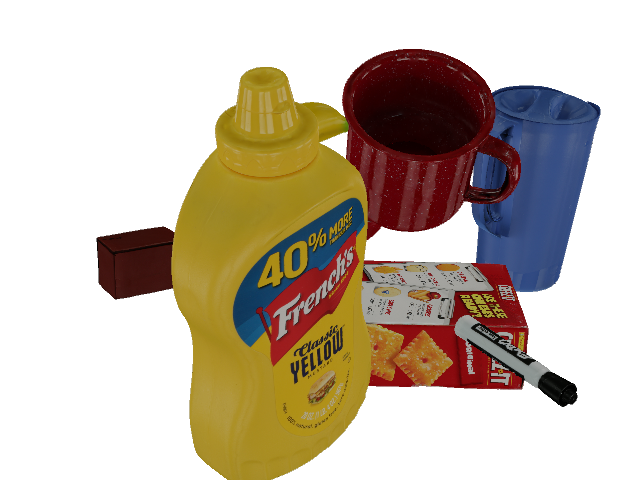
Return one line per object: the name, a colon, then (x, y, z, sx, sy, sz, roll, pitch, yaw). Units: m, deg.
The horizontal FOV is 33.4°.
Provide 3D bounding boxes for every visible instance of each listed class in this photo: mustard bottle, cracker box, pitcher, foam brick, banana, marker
mustard bottle: (-0.019, 0.013, 0.462, 0.096, 0.192, 0.058, -32, 47, -33)
cracker box: (0.078, 0.078, 1.018, 0.213, 0.072, 0.164, 2, 19, 2)
pitcher: (0.253, -0.059, 1.322, 0.149, 0.243, 0.145, 4, 27, 1)
foam brick: (-0.182, 0.021, 1.085, 0.078, 0.051, 0.053, -11, 21, -28)
banana: (-0.022, -0.068, 0.857, 0.070, 0.037, 0.197, 14, 37, 16)
marker: (0.147, 0.090, 0.806, 0.020, 0.020, 0.121, 0, 22, -37)

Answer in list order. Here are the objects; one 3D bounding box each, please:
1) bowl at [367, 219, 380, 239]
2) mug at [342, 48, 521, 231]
bowl: (0.006, -0.032, 1.195, 0.162, 0.055, 0.162, 4, 27, -2)
mug: (0.069, -0.056, 0.672, 0.117, 0.093, 0.081, 19, -35, 11)
